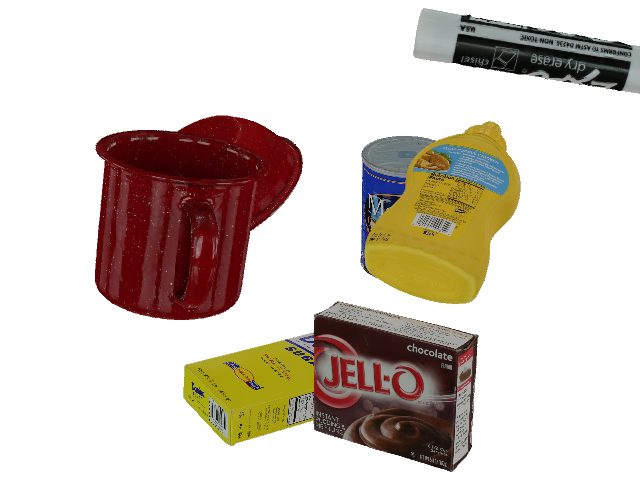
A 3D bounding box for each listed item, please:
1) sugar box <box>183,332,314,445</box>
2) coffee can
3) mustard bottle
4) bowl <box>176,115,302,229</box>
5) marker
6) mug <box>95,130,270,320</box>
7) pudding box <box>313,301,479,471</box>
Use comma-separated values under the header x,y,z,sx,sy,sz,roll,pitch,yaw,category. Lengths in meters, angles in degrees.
x,y,z,sx,sy,sz,roll,pitch,yaw,category
-0.034,0.138,1.039,0.175,0.048,0.093,-14,32,-32,sugar box
0.098,-0.036,1.228,0.103,0.140,0.103,0,28,0,coffee can
0.114,-0.036,0.893,0.096,0.058,0.191,16,50,18,mustard bottle
-0.099,-0.061,0.938,0.162,0.055,0.162,-19,36,14,bowl
0.096,-0.068,0.399,0.121,0.020,0.020,11,1,6,marker
-0.075,-0.004,0.571,0.093,0.081,0.117,1,21,-23,mug
0.050,0.098,0.733,0.114,0.090,0.039,10,22,28,pudding box
